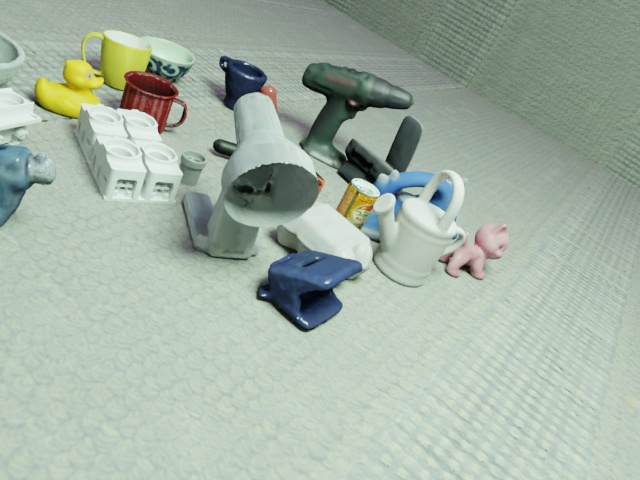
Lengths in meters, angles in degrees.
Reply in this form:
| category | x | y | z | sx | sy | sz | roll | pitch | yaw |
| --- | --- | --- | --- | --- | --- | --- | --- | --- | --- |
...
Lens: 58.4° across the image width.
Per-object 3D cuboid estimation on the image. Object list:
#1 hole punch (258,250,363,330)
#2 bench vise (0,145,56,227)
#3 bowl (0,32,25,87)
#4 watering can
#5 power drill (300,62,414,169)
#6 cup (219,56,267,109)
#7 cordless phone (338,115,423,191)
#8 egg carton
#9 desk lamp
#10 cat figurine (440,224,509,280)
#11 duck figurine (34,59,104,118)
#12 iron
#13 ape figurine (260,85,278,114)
| category | x | y | z | sx | sy | sz | roll | pitch | yaw |
| --- | --- | --- | --- | --- | --- | --- | --- | --- | --- |
| hole punch | -0.013 | 0.050 | 0.768 | 0.101 | 0.091 | 0.109 | 38 | 31 | 18 |
| bench vise | -0.391 | -0.132 | 0.613 | 0.208 | 0.219 | 0.121 | 7 | 34 | -31 |
| bowl | -0.539 | -0.269 | 0.859 | 0.168 | 0.074 | 0.167 | 21 | 30 | -12 |
| watering can | 0.167 | -0.026 | 0.934 | 0.173 | 0.194 | 0.100 | -1 | 40 | -41 |
| power drill | 0.054 | -0.262 | 1.203 | 0.229 | 0.208 | 0.076 | 28 | 29 | 2 |
| cup | -0.182 | -0.337 | 1.244 | 0.117 | 0.095 | 0.092 | 35 | 30 | 13 |
| cordless phone | 0.131 | -0.184 | 1.166 | 0.147 | 0.185 | 0.094 | 43 | 33 | 27 |
| egg carton | 0.008 | 0.003 | 0.883 | 0.150 | 0.069 | 0.107 | 41 | 32 | 22 |
| desk lamp | -0.100 | -0.076 | 0.771 | 0.118 | 0.213 | 0.202 | 8 | 34 | -31 |
| cat figurine | 0.297 | 0.009 | 1.065 | 0.128 | 0.117 | 0.067 | 5 | 36 | -34 |
| duck figurine | -0.405 | -0.253 | 0.934 | 0.105 | 0.086 | 0.077 | 7 | 35 | -32 |
| iron | 0.156 | -0.072 | 1.053 | 0.259 | 0.141 | 0.118 | 6 | 35 | -34 |
| ape figurine | -0.119 | -0.287 | 1.219 | 0.076 | 0.092 | 0.078 | 33 | 29 | 10 |
